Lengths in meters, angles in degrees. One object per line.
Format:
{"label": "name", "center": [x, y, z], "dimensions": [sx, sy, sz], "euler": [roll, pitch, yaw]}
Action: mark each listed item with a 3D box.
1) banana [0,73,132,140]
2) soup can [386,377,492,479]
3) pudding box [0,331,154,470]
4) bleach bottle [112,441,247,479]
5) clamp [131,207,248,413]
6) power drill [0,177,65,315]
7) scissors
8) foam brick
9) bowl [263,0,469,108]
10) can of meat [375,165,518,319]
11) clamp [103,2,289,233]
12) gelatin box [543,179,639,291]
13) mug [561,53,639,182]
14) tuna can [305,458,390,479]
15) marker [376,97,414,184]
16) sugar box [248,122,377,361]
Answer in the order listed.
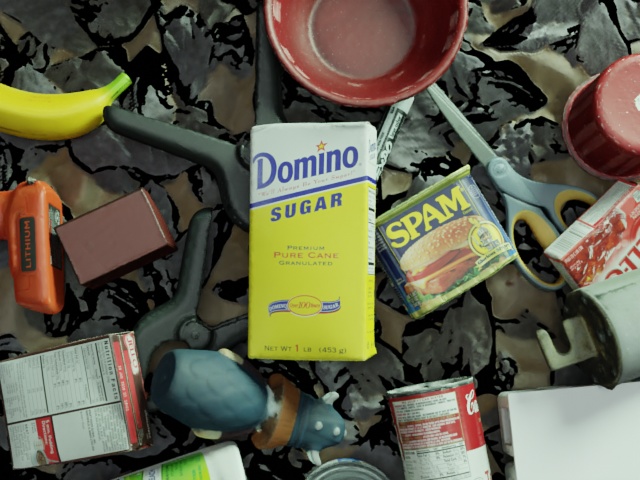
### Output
{"label": "banana", "center": [-0.256, -0.121, 0.867], "dimensions": [0.198, 0.037, 0.069], "euler": [13, 68, 1]}
{"label": "soup can", "center": [0.093, 0.161, 0.817], "dimensions": [0.068, 0.068, 0.102], "euler": [-10, 84, -1]}
{"label": "pudding box", "center": [-0.189, 0.125, 0.819], "dimensions": [0.114, 0.039, 0.090], "euler": [-13, 82, 19]}
{"label": "bleach bottle", "center": [-0.171, 0.225, 0.787], "dimensions": [0.250, 0.102, 0.068], "euler": [-16, 110, -6]}
{"label": "clamp", "center": [-0.087, 0.074, 0.843], "dimensions": [0.120, 0.039, 0.171], "euler": [32, 92, 0]}
{"label": "power drill", "center": [-0.299, 0.025, 0.838], "dimensions": [0.187, 0.057, 0.184], "euler": [-3, 84, 0]}
{"label": "scissors", "center": [0.165, -0.058, 0.867], "dimensions": [0.096, 0.016, 0.202], "euler": [-23, 85, -4]}
{"label": "foam brick", "center": [-0.160, -0.001, 0.843], "dimensions": [0.078, 0.053, 0.051], "euler": [-25, 84, -3]}
{"label": "bowl", "center": [0.036, -0.180, 0.860], "dimensions": [0.162, 0.055, 0.162], "euler": [0, 84, 0]}
{"label": "can of meat", "center": [0.093, 0.003, 0.841], "dimensions": [0.102, 0.057, 0.084], "euler": [-30, 87, -3]}
{"label": "clamp", "center": [-0.063, -0.067, 0.856], "dimensions": [0.164, 0.036, 0.210], "euler": [-29, 87, -8]}
{"label": "gelatin box", "center": [0.231, 0.008, 0.837], "dimensions": [0.089, 0.030, 0.073], "euler": [-43, 114, -4]}
{"label": "mug", "center": [0.252, -0.107, 0.838], "dimensions": [0.093, 0.081, 0.117], "euler": [37, 85, 4]}
{"label": "tuna can", "center": [0.022, 0.213, 0.829], "dimensions": [0.086, 0.034, 0.086], "euler": [0, 84, 0]}
{"label": "marker", "center": [0.045, -0.065, 0.866], "dimensions": [0.020, 0.020, 0.121], "euler": [23, 84, 2]}
{"label": "sugar box", "center": [-0.006, 0.001, 0.802], "dimensions": [0.093, 0.048, 0.176], "euler": [-1, 90, 12]}
